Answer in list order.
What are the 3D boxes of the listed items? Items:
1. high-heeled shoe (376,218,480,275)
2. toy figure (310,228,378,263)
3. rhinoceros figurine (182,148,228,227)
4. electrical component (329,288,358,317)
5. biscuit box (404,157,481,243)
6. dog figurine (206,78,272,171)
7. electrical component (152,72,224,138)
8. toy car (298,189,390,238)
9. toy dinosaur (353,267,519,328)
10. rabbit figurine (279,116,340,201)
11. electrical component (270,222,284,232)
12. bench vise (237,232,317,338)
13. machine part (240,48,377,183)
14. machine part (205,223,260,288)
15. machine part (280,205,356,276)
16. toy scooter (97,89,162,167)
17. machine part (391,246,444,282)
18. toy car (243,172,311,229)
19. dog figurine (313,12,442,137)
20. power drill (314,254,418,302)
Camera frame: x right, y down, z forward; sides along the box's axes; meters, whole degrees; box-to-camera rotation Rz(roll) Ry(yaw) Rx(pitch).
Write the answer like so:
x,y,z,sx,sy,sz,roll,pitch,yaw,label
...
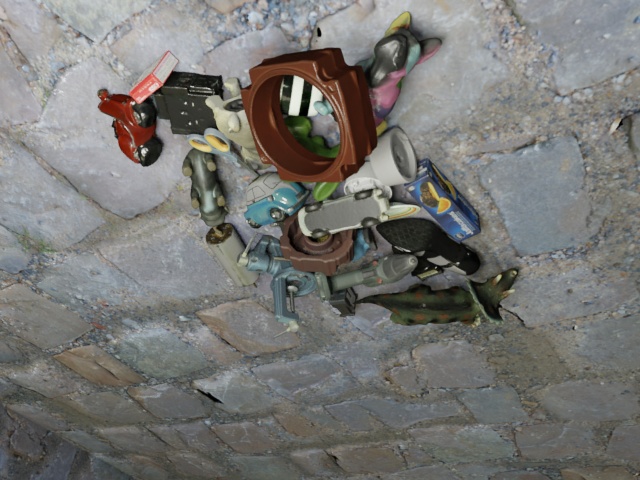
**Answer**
x,y,z,sx,sy,sz,roll,pitch,yaw,label
0.252,0.017,1.252,0.249,0.086,0.145,21,170,13,high-heeled shoe
0.043,0.017,1.272,0.180,0.089,0.082,-19,117,19,toy figure
-0.252,-0.111,1.178,0.073,0.112,0.190,-16,124,-10,rhinoceros figurine
0.054,0.140,1.408,0.048,0.075,0.119,-11,130,24,electrical component
0.260,-0.080,1.130,0.063,0.059,0.202,-29,125,35,biscuit box
-0.130,-0.191,1.021,0.121,0.172,0.190,9,132,19,dog figurine
-0.254,-0.263,1.048,0.134,0.058,0.114,5,136,7,electrical component
0.048,-0.054,1.112,0.202,0.056,0.073,-12,97,25,toy car
0.273,0.152,1.280,0.405,0.131,0.192,-7,166,8,toy dinosaur
0.003,-0.149,1.072,0.170,0.121,0.159,3,143,-5,rabbit figurine
-0.071,-0.028,1.289,0.094,0.021,0.063,0,138,12,electrical component
-0.092,0.105,1.294,0.223,0.241,0.129,20,136,-33,bench vise
-0.020,-0.195,0.866,0.201,0.087,0.201,6,123,35,machine part
-0.219,0.040,1.356,0.079,0.079,0.242,-8,135,20,machine part
-0.002,-0.004,1.194,0.179,0.179,0.056,3,143,9,machine part
-0.392,-0.236,1.093,0.135,0.075,0.183,32,148,6,toy scooter
0.233,0.052,1.299,0.138,0.039,0.084,36,141,-27,machine part
-0.108,-0.095,1.177,0.162,0.109,0.102,-14,111,41,toy car
0.106,-0.272,0.923,0.108,0.191,0.219,46,106,8,dog figurine
0.097,0.080,1.241,0.207,0.086,0.232,-18,174,-13,power drill
